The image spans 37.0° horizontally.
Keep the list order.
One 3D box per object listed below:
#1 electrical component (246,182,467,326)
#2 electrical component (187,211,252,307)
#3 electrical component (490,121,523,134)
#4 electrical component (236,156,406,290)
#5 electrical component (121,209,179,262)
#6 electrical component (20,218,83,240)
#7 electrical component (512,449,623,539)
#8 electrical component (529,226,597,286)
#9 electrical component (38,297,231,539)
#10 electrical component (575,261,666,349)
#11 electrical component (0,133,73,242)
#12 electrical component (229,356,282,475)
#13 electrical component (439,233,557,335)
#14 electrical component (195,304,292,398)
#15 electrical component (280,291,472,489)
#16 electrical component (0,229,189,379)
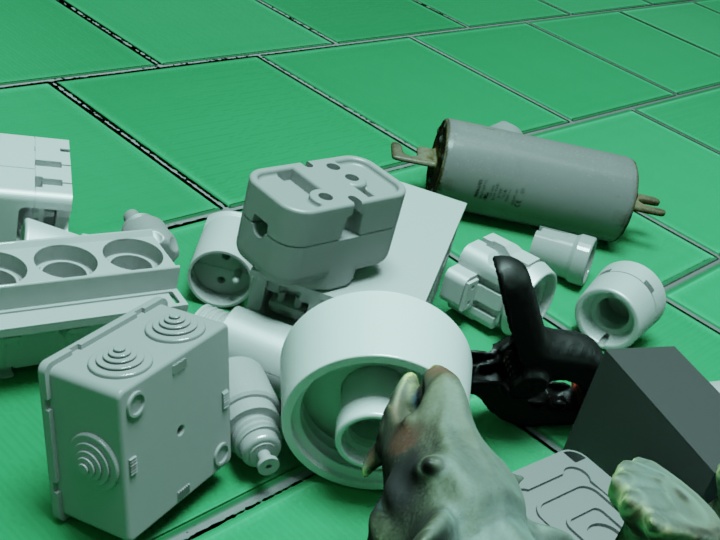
[{"bbox_3d":[0.000,0.000,0.740,0.105,0.060,0.186,19,30,6],"label":"electrical component"},{"bbox_3d":[-0.090,-0.014,0.739,0.043,0.043,0.081,13,30,-4],"label":"electrical component"},{"bbox_3d":[0.134,-0.109,1.003,0.043,0.043,0.062,12,31,-5],"label":"electrical component"},{"bbox_3d":[-0.024,-0.028,0.652,0.095,0.059,0.054,-14,41,-41],"label":"electrical component"},{"bbox_3d":[-0.148,-0.023,0.737,0.035,0.035,0.061,-3,32,-29],"label":"electrical component"},{"bbox_3d":[-0.184,-0.007,0.688,0.065,0.044,0.044,8,30,-22],"label":"electrical component"},{"bbox_3d":[0.114,0.153,0.537,0.078,0.057,0.113,-13,40,-39],"label":"electrical component"},{"bbox_3d":[0.161,-0.013,0.857,0.046,0.040,0.040,18,29,17],"label":"electrical component"},{"bbox_3d":[-0.107,0.073,0.532,0.048,0.099,0.100,15,27,26],"label":"electrical component"},{"bbox_3d":[0.190,0.027,0.788,0.055,0.055,0.047,29,36,22],"label":"electrical component"},{"bbox_3d":[-0.228,-0.052,0.733,0.056,0.050,0.089,4,31,-19],"label":"electrical component"},{"bbox_3d":[-0.062,0.082,0.593,0.040,0.040,0.078,-1,34,-26],"label":"electrical component"},{"bbox_3d":[0.103,0.012,0.770,0.057,0.058,0.078,30,33,29],"label":"electrical component"},{"bbox_3d":[-0.072,0.045,0.648,0.081,0.043,0.043,20,30,9],"label":"electrical component"},{"bbox_3d":[0.008,0.072,0.580,0.108,0.108,0.060,12,36,-6],"label":"electrical component"},{"bbox_3d":[-0.174,0.019,0.626,0.121,0.063,0.078,-7,37,-34],"label":"electrical component"}]
